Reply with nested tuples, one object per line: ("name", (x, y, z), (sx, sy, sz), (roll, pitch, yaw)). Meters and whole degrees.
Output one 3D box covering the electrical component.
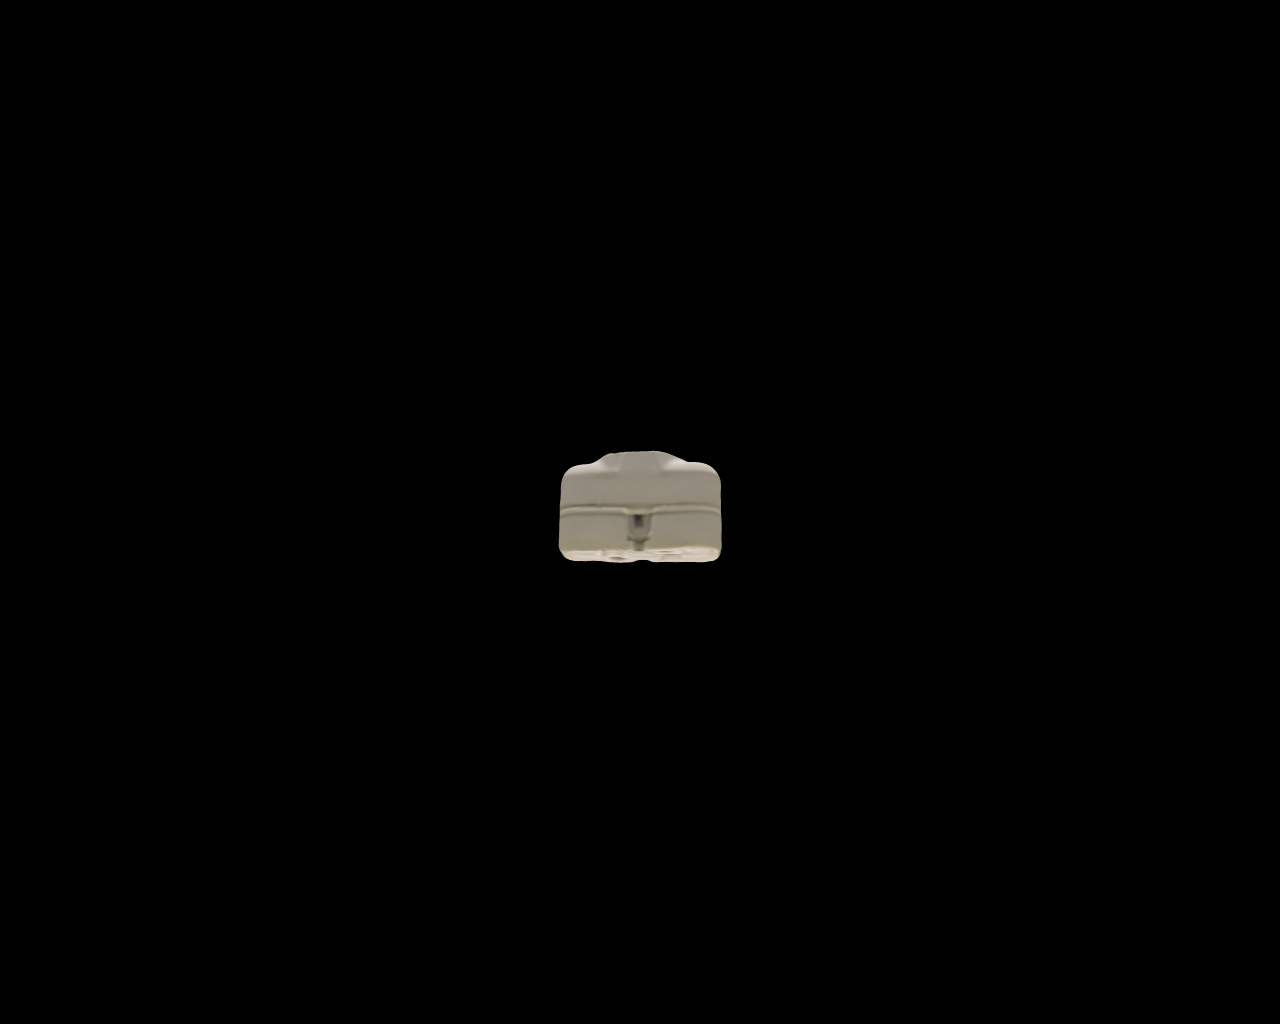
("electrical component", (0.001, -0.003, 0.650), (0.095, 0.059, 0.053), (0, -11, 2))
